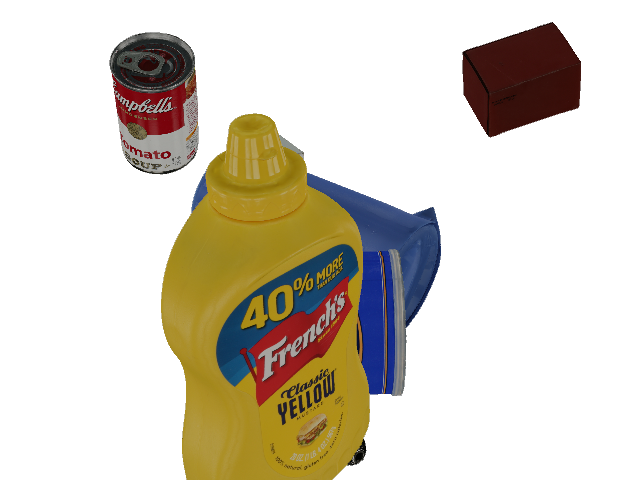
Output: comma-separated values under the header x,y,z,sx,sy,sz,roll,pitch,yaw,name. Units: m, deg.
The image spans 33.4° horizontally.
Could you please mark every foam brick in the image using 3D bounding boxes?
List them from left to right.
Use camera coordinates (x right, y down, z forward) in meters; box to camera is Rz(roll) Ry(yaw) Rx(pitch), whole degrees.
x,y,z,sx,sy,sz,roll,pitch,yaw,name
0.156,-0.125,0.831,0.078,0.051,0.053,-18,-37,-4,foam brick

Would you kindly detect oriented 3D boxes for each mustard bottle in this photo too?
x,y,z,sx,sy,sz,roll,pitch,yaw,name
-0.023,0.032,0.470,0.096,0.192,0.058,-27,42,-30,mustard bottle

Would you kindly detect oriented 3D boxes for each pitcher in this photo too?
x,y,z,sx,sy,sz,roll,pitch,yaw,name
-0.014,0.006,1.073,0.243,0.145,0.149,26,27,25,pitcher

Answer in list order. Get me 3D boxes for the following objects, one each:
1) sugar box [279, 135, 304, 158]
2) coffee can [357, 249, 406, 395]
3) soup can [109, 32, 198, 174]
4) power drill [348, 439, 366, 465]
x,y,z,sx,sy,sz,roll,pitch,yaw,name
-0.054,-0.032,1.254,0.048,0.176,0.093,-13,26,-21,sugar box
-0.014,0.059,0.749,0.140,0.103,0.103,-1,0,0,coffee can
-0.137,-0.113,0.889,0.068,0.068,0.102,0,-37,-4,soup can
0.013,0.147,1.244,0.057,0.188,0.185,15,11,-44,power drill
